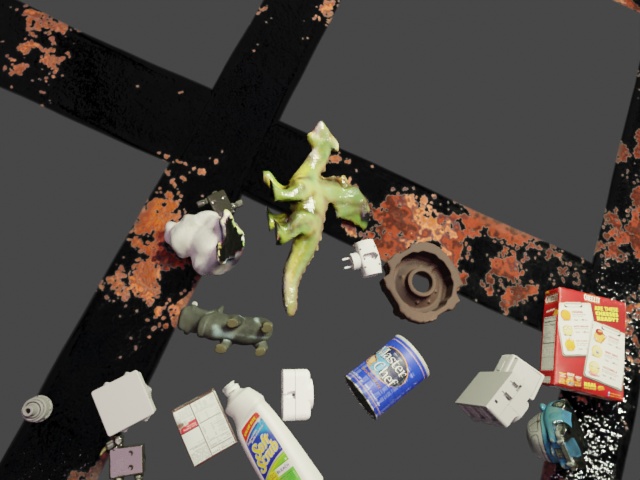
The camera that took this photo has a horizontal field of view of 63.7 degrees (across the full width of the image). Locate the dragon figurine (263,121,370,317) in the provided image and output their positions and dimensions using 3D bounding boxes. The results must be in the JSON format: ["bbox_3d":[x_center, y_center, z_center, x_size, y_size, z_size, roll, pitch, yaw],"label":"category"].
[{"bbox_3d":[0.003,-0.057,1.125,0.243,0.121,0.412,-7,84,-19],"label":"dragon figurine"}]

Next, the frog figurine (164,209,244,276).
[{"bbox_3d":[-0.244,0.007,1.075,0.159,0.122,0.138,-7,83,26],"label":"frog figurine"}]
